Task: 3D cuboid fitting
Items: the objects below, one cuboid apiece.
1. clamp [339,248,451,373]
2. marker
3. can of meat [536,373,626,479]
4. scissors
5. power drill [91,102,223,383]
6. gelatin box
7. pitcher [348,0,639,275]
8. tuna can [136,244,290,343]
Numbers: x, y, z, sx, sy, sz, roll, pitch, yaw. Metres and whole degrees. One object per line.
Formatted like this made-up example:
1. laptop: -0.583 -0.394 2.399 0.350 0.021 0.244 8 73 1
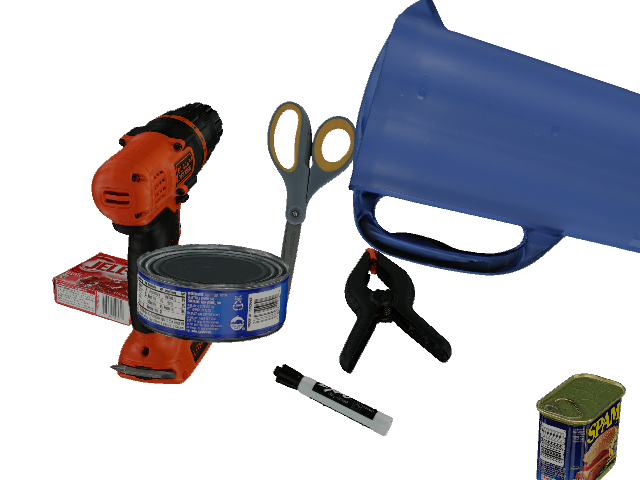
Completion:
1. clamp: 0.081 0.078 1.187 0.120 0.171 0.039 4 -43 -4
2. marker: 0.010 0.148 1.000 0.121 0.020 0.020 25 6 14
3. can of meat: 0.252 0.189 1.038 0.058 0.084 0.101 14 24 37
4. scissors: -0.005 -0.035 1.024 0.096 0.202 0.016 -7 -3 4
5. power drill: -0.115 -0.001 0.811 0.057 0.188 0.184 4 23 14
6. gelatin box: -0.195 0.044 1.007 0.089 0.030 0.073 15 25 23
7. pitcher: 0.144 -0.060 0.776 0.243 0.145 0.149 16 -45 1
8. tuna can: -0.061 0.029 0.601 0.086 0.034 0.086 4 14 -1
